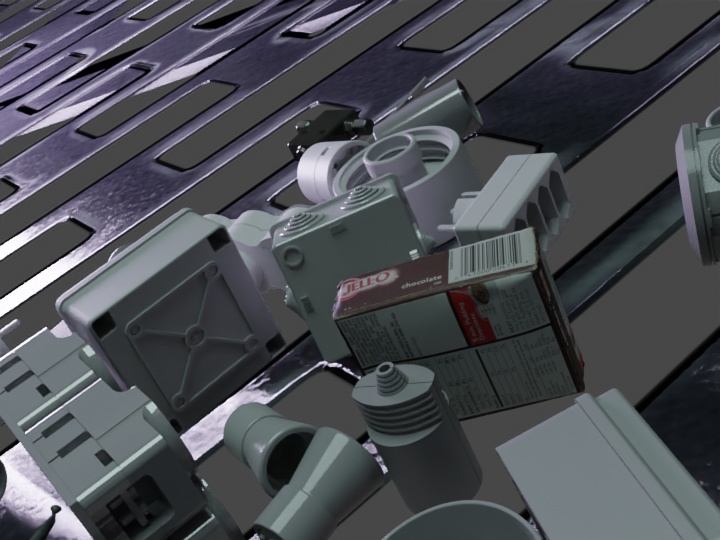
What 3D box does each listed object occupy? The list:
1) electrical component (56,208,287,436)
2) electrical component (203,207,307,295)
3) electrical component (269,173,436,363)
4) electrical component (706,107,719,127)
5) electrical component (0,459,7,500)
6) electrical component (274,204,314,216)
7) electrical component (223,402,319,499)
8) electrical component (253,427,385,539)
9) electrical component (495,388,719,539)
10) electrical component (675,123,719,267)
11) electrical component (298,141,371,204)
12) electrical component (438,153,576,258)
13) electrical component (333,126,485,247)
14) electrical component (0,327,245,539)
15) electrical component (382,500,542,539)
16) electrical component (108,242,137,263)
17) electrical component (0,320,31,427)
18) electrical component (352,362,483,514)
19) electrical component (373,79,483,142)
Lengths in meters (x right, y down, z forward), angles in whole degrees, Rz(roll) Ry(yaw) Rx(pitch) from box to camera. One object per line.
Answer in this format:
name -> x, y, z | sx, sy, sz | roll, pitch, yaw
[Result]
electrical component -> -0.119, 0.035, 0.691 | 0.109, 0.108, 0.056 | -39, 34, -23
electrical component -> -0.086, -0.002, 0.783 | 0.138, 0.052, 0.073 | -2, 37, 37
electrical component -> 0.000, 0.000, 0.667 | 0.100, 0.099, 0.048 | -23, 16, 5
electrical component -> 0.236, -0.075, 0.653 | 0.040, 0.046, 0.040 | -20, 30, 12
electrical component -> -0.277, 0.136, 0.719 | 0.081, 0.043, 0.043 | 3, 40, 41
electrical component -> -0.047, -0.034, 0.823 | 0.035, 0.035, 0.061 | -40, 30, -24
electrical component -> -0.050, 0.099, 0.604 | 0.044, 0.044, 0.065 | -37, 26, -19
electrical component -> -0.023, 0.119, 0.550 | 0.044, 0.044, 0.065 | 9, 49, 46
electrical component -> 0.108, 0.109, 0.423 | 0.057, 0.078, 0.113 | -29, 29, 0
electrical component -> 0.205, -0.044, 0.595 | 0.051, 0.080, 0.080 | -9, 33, 19
electrical component -> -0.016, -0.075, 0.846 | 0.055, 0.055, 0.047 | -41, 29, -25
electrical component -> 0.086, -0.033, 0.703 | 0.076, 0.047, 0.083 | 1, 39, 40
electrical component -> 0.032, -0.063, 0.781 | 0.108, 0.060, 0.108 | -19, 30, 12
electrical component -> -0.137, 0.108, 0.590 | 0.060, 0.105, 0.186 | -37, 31, -19
electrical component -> 0.037, 0.149, 0.426 | 0.099, 0.064, 0.099 | -19, 29, 11
electrical component -> -0.169, 0.010, 0.843 | 0.044, 0.044, 0.065 | -32, 34, -11
electrical component -> -0.277, 0.067, 0.790 | 0.076, 0.083, 0.047 | -38, 31, -21
electrical component -> 0.027, 0.079, 0.533 | 0.043, 0.081, 0.043 | -20, 30, 12
electrical component -> 0.057, -0.119, 0.867 | 0.077, 0.044, 0.079 | -28, 12, 17
